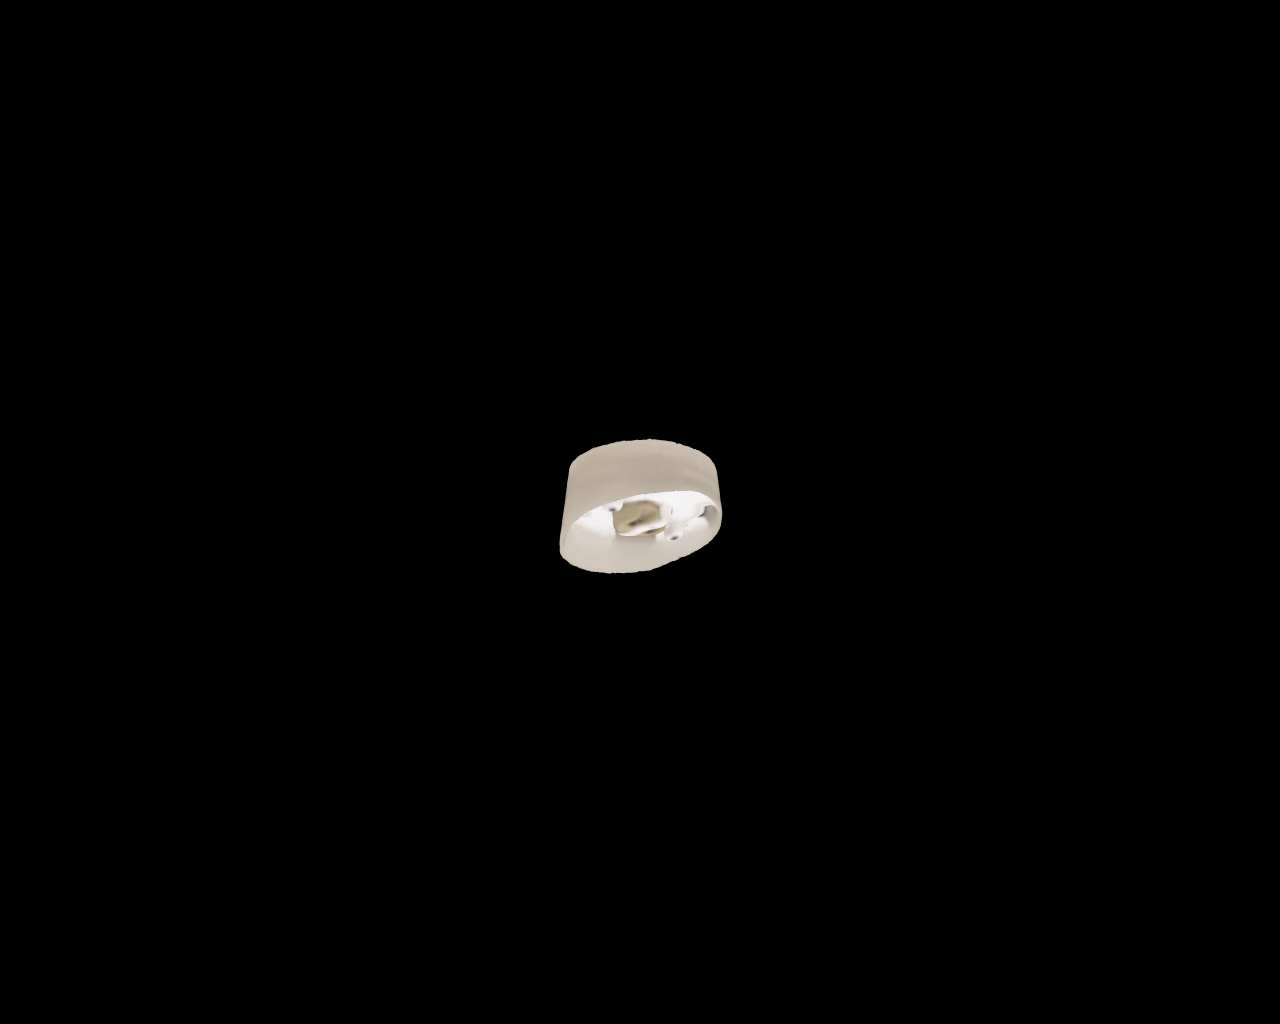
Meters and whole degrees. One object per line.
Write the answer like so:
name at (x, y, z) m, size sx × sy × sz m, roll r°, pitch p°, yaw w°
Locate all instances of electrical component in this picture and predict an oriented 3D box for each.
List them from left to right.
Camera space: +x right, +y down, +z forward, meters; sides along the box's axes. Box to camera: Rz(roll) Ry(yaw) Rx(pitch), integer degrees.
electrical component at (0.001, -0.003, 0.650) m, size 0.099 × 0.064 × 0.099 m, roll 0°, pitch -22°, yaw 0°
